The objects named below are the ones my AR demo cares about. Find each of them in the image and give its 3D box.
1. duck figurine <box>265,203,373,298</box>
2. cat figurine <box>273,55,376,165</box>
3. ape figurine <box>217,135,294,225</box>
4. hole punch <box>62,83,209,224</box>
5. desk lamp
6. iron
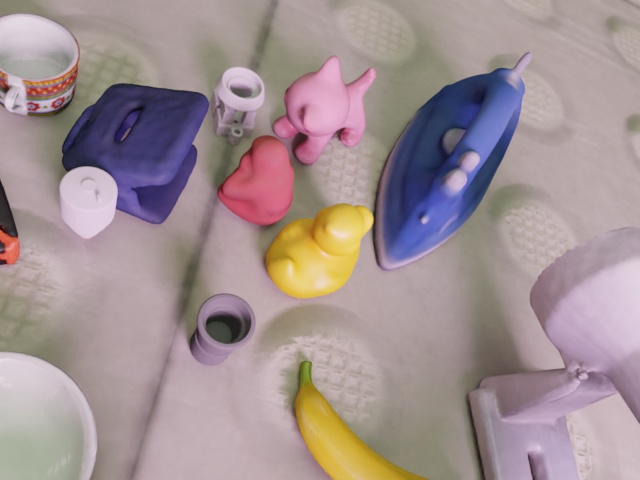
[{"bbox_3d":[0.005,0.002,0.514,0.105,0.086,0.077,-29,77,-33],"label":"duck figurine"},{"bbox_3d":[0.009,-0.136,0.572,0.128,0.117,0.067,-33,80,-34],"label":"cat figurine"},{"bbox_3d":[-0.052,-0.060,0.519,0.078,0.092,0.076,-21,73,-32],"label":"ape figurine"},{"bbox_3d":[-0.157,-0.082,0.485,0.101,0.091,0.109,23,56,-11],"label":"hole punch"},{"bbox_3d":[0.226,0.121,0.470,0.118,0.213,0.203,6,61,-21],"label":"desk lamp"},{"bbox_3d":[0.145,-0.088,0.592,0.119,0.141,0.259,34,55,-3],"label":"iron"}]
